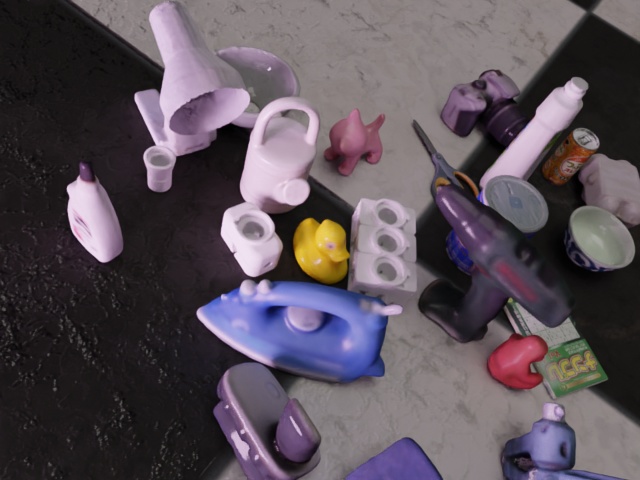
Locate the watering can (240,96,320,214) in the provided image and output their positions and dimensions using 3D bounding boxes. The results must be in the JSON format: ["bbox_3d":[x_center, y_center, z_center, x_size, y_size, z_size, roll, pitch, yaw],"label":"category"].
[{"bbox_3d":[-0.051,-0.126,0.834,0.101,0.194,0.172,-25,67,-28],"label":"watering can"}]

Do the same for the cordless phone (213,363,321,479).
[{"bbox_3d":[-0.049,0.188,0.634,0.094,0.185,0.147,-28,69,-30],"label":"cordless phone"}]

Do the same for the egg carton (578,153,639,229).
[{"bbox_3d":[0.536,-0.091,1.062,0.107,0.069,0.150,13,55,-8],"label":"egg carton"}]

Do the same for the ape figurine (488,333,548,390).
[{"bbox_3d":[0.286,0.164,0.806,0.076,0.092,0.078,10,55,-10],"label":"ape figurine"}]

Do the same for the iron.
[{"bbox_3d":[-0.025,0.093,0.730,0.258,0.141,0.118,13,55,-8],"label":"iron"}]

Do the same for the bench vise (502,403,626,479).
[{"bbox_3d":[0.282,0.283,0.648,0.122,0.219,0.207,-3,59,-18],"label":"bench vise"}]

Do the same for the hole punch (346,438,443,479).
[{"bbox_3d":[0.089,0.300,0.658,0.101,0.091,0.108,-24,67,-28],"label":"hole punch"}]

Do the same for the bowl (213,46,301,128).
[{"bbox_3d":[-0.120,-0.245,0.965,0.167,0.074,0.167,8,56,-11],"label":"bowl"}]

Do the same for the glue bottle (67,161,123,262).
[{"bbox_3d":[-0.288,-0.042,0.722,0.078,0.173,0.037,39,56,11],"label":"glue bottle"}]

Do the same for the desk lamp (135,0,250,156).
[{"bbox_3d":[-0.199,-0.220,0.840,0.118,0.213,0.203,-20,65,-27],"label":"desk lamp"}]

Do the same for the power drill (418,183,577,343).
[{"bbox_3d":[0.220,0.050,0.789,0.229,0.208,0.076,37,55,10],"label":"power drill"}]

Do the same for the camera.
[{"bbox_3d":[0.329,-0.245,1.082,0.143,0.100,0.136,-22,66,-27],"label":"camera"}]

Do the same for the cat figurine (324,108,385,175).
[{"bbox_3d":[0.060,-0.170,0.943,0.128,0.117,0.067,-31,70,-31],"label":"cat figurine"}]

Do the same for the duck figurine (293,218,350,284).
[{"bbox_3d":[0.008,0.003,0.833,0.078,0.086,0.104,-22,66,-28],"label":"duck figurine"}]
